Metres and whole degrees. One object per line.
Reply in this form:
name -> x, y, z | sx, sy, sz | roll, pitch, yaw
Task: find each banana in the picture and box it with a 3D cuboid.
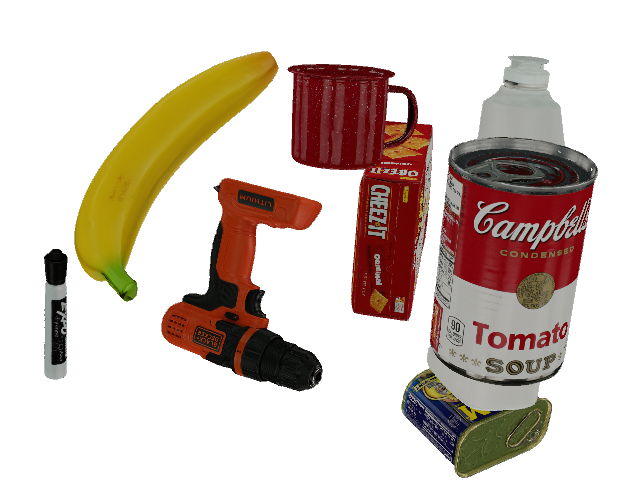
banana -> -0.092, -0.044, 0.626 | 0.070, 0.197, 0.037 | 14, -35, 19

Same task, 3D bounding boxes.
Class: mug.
mug -> 0.028, -0.108, 0.935 | 0.117, 0.081, 0.093 | 0, 15, -12

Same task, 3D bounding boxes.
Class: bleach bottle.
bleach bottle -> 0.132, -0.008, 0.778 | 0.068, 0.251, 0.103 | -1, 18, -16

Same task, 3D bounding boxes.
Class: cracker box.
cracker box -> 0.084, -0.030, 1.225 | 0.072, 0.164, 0.213 | 6, 23, 8

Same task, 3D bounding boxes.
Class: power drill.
power drill -> -0.061, 0.042, 1.059 | 0.185, 0.187, 0.057 | 17, 1, 26

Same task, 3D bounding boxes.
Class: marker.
marker -> -0.223, 0.062, 0.900 | 0.020, 0.121, 0.020 | 6, 27, -3

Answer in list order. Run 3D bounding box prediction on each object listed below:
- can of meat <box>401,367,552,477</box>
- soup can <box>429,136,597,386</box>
can of meat -> 0.133, 0.146, 0.925 | 0.101, 0.057, 0.084 | -16, 37, -28
soup can -> 0.090, 0.009, 0.511 | 0.068, 0.102, 0.068 | 3, 24, -1
